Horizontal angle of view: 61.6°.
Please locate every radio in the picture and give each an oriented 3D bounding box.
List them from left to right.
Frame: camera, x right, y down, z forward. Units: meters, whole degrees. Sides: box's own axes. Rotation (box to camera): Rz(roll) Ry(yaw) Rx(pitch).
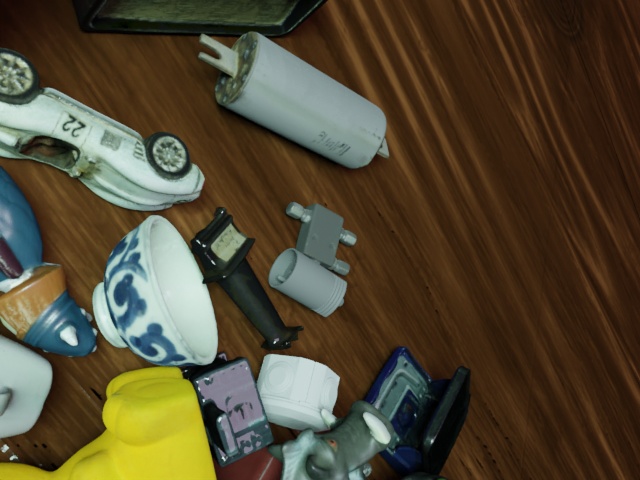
[{"bbox_3d":[-0.090,-0.241,0.471,0.229,0.131,0.073,-18,92,-40],"label":"radio"}]

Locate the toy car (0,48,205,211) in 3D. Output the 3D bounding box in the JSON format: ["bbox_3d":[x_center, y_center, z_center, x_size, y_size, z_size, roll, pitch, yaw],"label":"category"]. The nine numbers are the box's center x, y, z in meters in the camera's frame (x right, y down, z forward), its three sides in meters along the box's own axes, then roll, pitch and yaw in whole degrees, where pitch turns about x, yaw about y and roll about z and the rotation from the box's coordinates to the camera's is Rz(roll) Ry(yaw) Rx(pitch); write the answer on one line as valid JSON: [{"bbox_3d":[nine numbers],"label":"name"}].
[{"bbox_3d":[-0.182,-0.072,0.402,0.201,0.073,0.056,26,63,-33],"label":"toy car"}]

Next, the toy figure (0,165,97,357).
[{"bbox_3d":[-0.209,0.018,0.372,0.154,0.058,0.064,65,18,-10],"label":"toy figure"}]

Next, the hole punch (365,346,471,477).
[{"bbox_3d":[0.108,0.195,0.599,0.142,0.092,0.115,-52,143,-36],"label":"hole punch"}]

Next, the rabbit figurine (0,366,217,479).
[{"bbox_3d":[-0.162,0.178,0.370,0.173,0.122,0.162,-10,98,-26],"label":"rabbit figurine"}]

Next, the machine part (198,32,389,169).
[{"bbox_3d":[-0.015,-0.136,0.548,0.243,0.079,0.079,22,69,-36],"label":"machine part"}]

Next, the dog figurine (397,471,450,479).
[{"bbox_3d":[0.021,0.284,0.464,0.219,0.109,0.191,21,105,-34],"label":"dog figurine"}]

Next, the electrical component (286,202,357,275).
[{"bbox_3d":[-0.001,-0.002,0.572,0.094,0.021,0.063,29,66,-33],"label":"electrical component"}]

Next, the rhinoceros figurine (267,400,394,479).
[{"bbox_3d":[-0.012,0.200,0.397,0.190,0.073,0.112,-36,102,-36],"label":"rhinoceros figurine"}]

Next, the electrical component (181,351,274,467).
[{"bbox_3d":[-0.072,0.132,0.423,0.048,0.119,0.074,-19,88,-26],"label":"electrical component"}]

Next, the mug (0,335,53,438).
[{"bbox_3d":[-0.221,0.086,0.327,0.107,0.110,0.081,27,67,-45],"label":"mug"}]

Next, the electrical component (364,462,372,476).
[{"bbox_3d":[0.000,0.228,0.517,0.102,0.045,0.078,15,72,-37],"label":"electrical component"}]

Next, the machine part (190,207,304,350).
[{"bbox_3d":[-0.065,0.042,0.486,0.138,0.039,0.084,58,18,-19],"label":"machine part"}]
